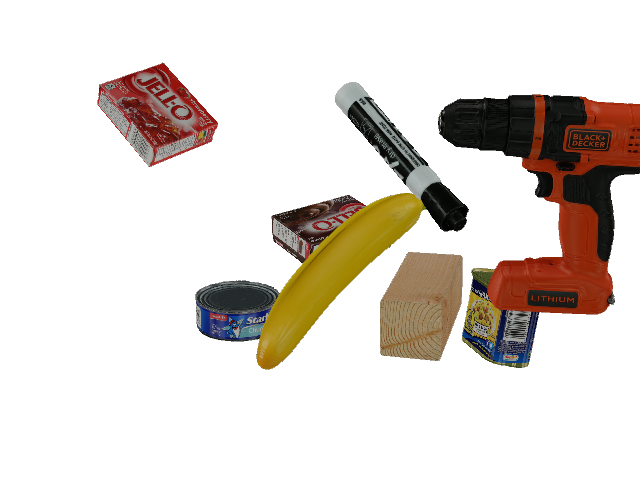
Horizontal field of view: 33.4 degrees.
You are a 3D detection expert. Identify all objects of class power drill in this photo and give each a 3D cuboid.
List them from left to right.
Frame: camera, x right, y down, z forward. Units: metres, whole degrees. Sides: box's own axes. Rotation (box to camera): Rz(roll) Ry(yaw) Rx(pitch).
[{"bbox_3d":[0.186,-0.031,0.894,0.184,0.188,0.057,4,29,5],"label":"power drill"}]

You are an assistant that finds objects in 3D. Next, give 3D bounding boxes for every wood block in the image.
[{"bbox_3d":[0.155,0.095,1.612,0.091,0.090,0.205,4,20,15],"label":"wood block"}]

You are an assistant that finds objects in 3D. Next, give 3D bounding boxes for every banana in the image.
[{"bbox_3d":[0.016,0.025,0.843,0.037,0.198,0.069,45,-4,38],"label":"banana"}]

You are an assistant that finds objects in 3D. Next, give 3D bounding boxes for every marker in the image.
[{"bbox_3d":[0.046,-0.049,0.616,0.020,0.020,0.121,0,42,-42],"label":"marker"}]

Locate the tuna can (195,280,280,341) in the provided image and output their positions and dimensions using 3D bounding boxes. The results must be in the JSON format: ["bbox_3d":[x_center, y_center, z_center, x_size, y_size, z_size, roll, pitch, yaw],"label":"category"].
[{"bbox_3d":[-0.083,0.071,1.076,0.086,0.034,0.086,1,18,0],"label":"tuna can"}]

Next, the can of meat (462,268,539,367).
[{"bbox_3d":[0.202,0.086,1.193,0.057,0.084,0.102,4,14,-18],"label":"can of meat"}]

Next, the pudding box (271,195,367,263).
[{"bbox_3d":[0.013,-0.011,1.237,0.113,0.039,0.090,-18,31,-27],"label":"pudding box"}]

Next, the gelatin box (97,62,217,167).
[{"bbox_3d":[-0.150,-0.117,0.980,0.073,0.089,0.030,-27,-24,-35],"label":"gelatin box"}]
